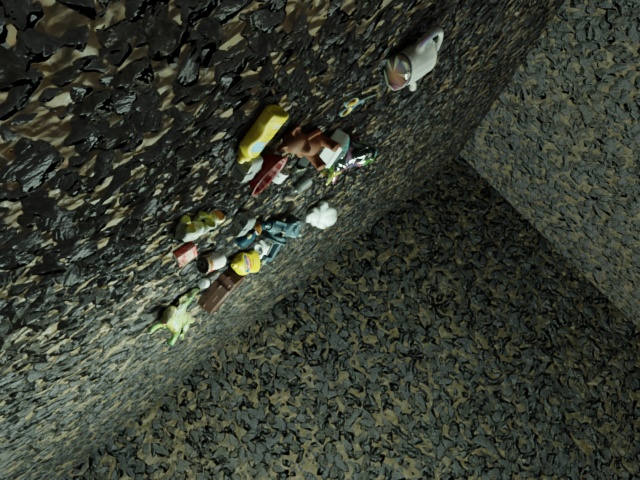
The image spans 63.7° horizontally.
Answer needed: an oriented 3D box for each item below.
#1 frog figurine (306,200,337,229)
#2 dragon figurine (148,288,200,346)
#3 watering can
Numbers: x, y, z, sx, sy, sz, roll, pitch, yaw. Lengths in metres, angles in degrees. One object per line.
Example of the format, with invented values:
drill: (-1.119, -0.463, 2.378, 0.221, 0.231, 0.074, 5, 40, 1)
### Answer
frog figurine: (0.007, -0.124, 2.460, 0.159, 0.123, 0.137, 2, 102, -61)
dragon figurine: (-0.570, 0.303, 2.167, 0.241, 0.122, 0.412, -53, 175, 12)
watering can: (0.318, -0.590, 1.789, 0.227, 0.105, 0.341, -36, 167, -21)
